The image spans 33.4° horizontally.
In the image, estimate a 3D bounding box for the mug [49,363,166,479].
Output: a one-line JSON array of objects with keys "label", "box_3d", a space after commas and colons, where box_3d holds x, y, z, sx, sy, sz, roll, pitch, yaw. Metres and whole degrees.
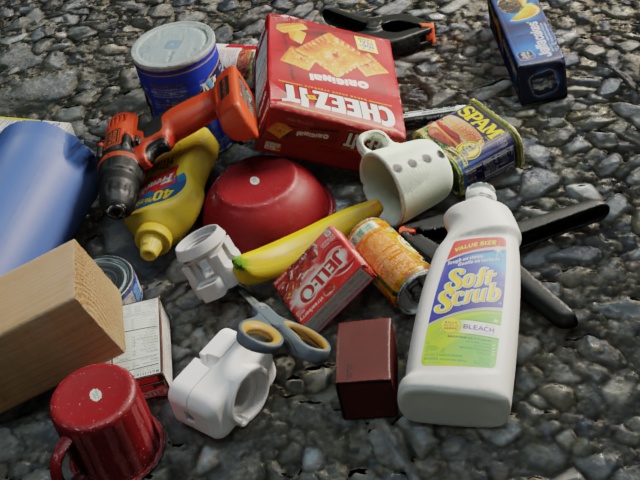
[{"label": "mug", "box_3d": [-0.202, 0.174, 0.963, 0.093, 0.081, 0.117, 18, 49, 30]}]

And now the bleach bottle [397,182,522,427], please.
[{"label": "bleach bottle", "box_3d": [0.135, 0.049, 0.999, 0.102, 0.068, 0.250, 3, 53, 10]}]

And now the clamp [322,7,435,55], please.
[{"label": "clamp", "box_3d": [0.069, -0.283, 1.442, 0.171, 0.039, 0.120, -2, 47, 6]}]

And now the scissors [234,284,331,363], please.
[{"label": "scissors", "box_3d": [-0.068, 0.073, 1.040, 0.096, 0.016, 0.202, 3, 17, -40]}]

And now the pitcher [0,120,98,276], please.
[{"label": "pitcher", "box_3d": [-0.346, -0.004, 1.179, 0.145, 0.149, 0.242, 12, 48, 5]}]

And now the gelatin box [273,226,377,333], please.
[{"label": "gelatin box", "box_3d": [0.003, 0.040, 1.074, 0.089, 0.030, 0.073, -45, 44, 7]}]

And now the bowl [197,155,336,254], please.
[{"label": "bowl", "box_3d": [-0.066, -0.047, 1.198, 0.162, 0.055, 0.162, -8, 41, 6]}]

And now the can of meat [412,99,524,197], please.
[{"label": "can of meat", "box_3d": [0.165, -0.103, 1.203, 0.084, 0.057, 0.102, -28, 43, -14]}]

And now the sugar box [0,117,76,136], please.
[{"label": "sugar box", "box_3d": [-0.374, -0.104, 1.312, 0.176, 0.093, 0.048, 6, 45, 19]}]

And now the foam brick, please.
[{"label": "foam brick", "box_3d": [0.044, 0.119, 0.987, 0.053, 0.051, 0.078, -5, 41, 10]}]

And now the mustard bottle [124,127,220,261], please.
[{"label": "mustard bottle", "box_3d": [-0.175, -0.048, 1.221, 0.096, 0.058, 0.191, -16, 39, 22]}]

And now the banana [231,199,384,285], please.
[{"label": "banana", "box_3d": [-0.019, 0.007, 1.119, 0.197, 0.037, 0.070, -24, -2, -33]}]

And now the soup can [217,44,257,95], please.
[{"label": "soup can", "box_3d": [-0.118, -0.223, 1.399, 0.102, 0.068, 0.068, 6, 44, 21]}]

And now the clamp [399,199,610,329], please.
[{"label": "clamp", "box_3d": [0.186, 0.004, 1.088, 0.210, 0.036, 0.164, 14, 51, 28]}]

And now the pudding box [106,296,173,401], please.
[{"label": "pudding box", "box_3d": [-0.195, 0.114, 1.063, 0.090, 0.039, 0.113, -13, 43, 1]}]

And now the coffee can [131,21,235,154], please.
[{"label": "coffee can", "box_3d": [-0.164, -0.182, 1.308, 0.103, 0.140, 0.103, -7, 41, 6]}]

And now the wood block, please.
[{"label": "wood block", "box_3d": [-0.301, 0.098, 1.032, 0.206, 0.090, 0.091, -26, 40, 7]}]

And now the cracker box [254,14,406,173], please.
[{"label": "cracker box", "box_3d": [0.008, -0.177, 1.270, 0.164, 0.072, 0.213, 11, 39, -12]}]

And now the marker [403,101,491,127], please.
[{"label": "marker", "box_3d": [0.146, -0.151, 1.288, 0.121, 0.020, 0.020, -7, 41, 6]}]

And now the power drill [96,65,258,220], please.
[{"label": "power drill", "box_3d": [-0.162, -0.111, 1.185, 0.188, 0.057, 0.184, -22, 37, 11]}]

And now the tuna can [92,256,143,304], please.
[{"label": "tuna can", "box_3d": [-0.235, 0.056, 1.141, 0.086, 0.034, 0.086, -7, 41, 6]}]
